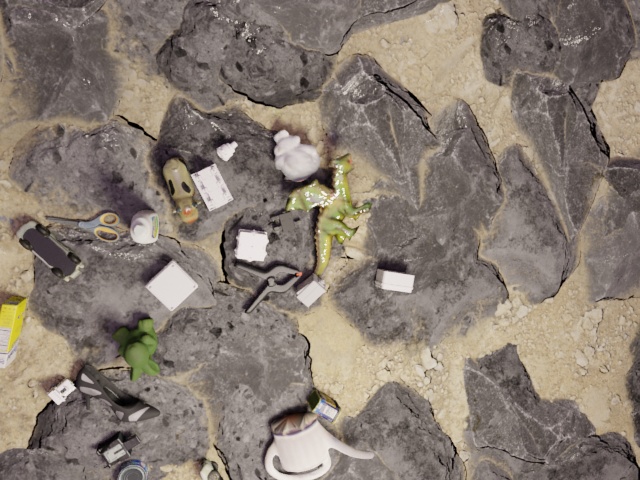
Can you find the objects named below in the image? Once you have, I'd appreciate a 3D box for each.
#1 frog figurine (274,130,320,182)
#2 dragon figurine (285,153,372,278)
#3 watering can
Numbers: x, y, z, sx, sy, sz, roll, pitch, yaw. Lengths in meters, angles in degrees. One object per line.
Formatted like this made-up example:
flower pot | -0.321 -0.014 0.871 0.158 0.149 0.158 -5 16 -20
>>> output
frog figurine | -0.076 -0.263 1.580 0.137 0.125 0.157 -17 111 7
dragon figurine | 0.005 -0.081 1.605 0.241 0.124 0.407 31 100 -13
watering can | -0.018 0.651 1.648 0.347 0.105 0.223 -16 98 1
